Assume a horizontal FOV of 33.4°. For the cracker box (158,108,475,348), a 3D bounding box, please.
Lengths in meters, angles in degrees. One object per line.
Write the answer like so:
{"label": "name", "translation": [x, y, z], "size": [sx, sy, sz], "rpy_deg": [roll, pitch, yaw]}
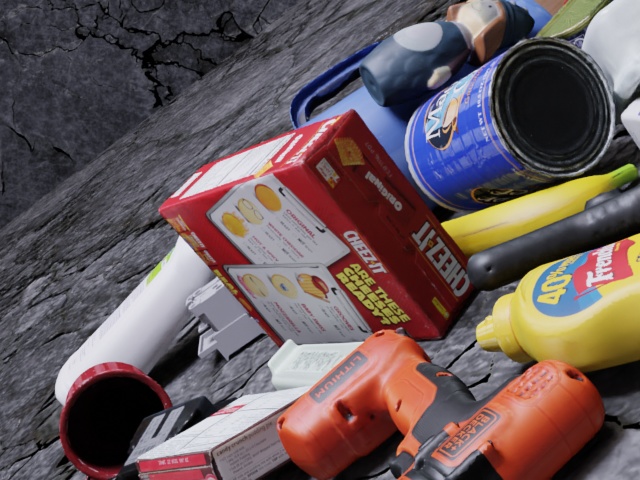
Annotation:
{"label": "cracker box", "translation": [-0.005, 0.001, 0.814], "size": [0.214, 0.164, 0.072], "rpy_deg": [-13, 32, 54]}

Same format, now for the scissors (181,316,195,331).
{"label": "scissors", "translation": [-0.073, 0.030, 1.126], "size": [0.096, 0.016, 0.201], "rpy_deg": [-17, 27, 49]}

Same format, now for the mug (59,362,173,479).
{"label": "mug", "translation": [-0.176, 0.160, 0.898], "size": [0.082, 0.093, 0.117], "rpy_deg": [-167, 91, -75]}

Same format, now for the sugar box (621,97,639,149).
{"label": "sugar box", "translation": [0.275, -0.087, 0.682], "size": [0.093, 0.048, 0.176], "rpy_deg": [-39, 18, -4]}

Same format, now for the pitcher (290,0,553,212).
{"label": "pitcher", "translation": [0.101, -0.117, 0.952], "size": [0.242, 0.149, 0.145], "rpy_deg": [-37, 17, -10]}

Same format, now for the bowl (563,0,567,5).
{"label": "bowl", "translation": [0.280, -0.219, 0.998], "size": [0.162, 0.055, 0.162], "rpy_deg": [-34, 17, 12]}

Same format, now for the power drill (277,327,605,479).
{"label": "power drill", "translation": [0.042, 0.123, 0.589], "size": [0.184, 0.057, 0.188], "rpy_deg": [-38, 19, -13]}

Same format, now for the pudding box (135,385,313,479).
{"label": "pudding box", "translation": [-0.054, 0.137, 0.716], "size": [0.113, 0.039, 0.090], "rpy_deg": [-26, 6, -42]}

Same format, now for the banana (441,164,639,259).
{"label": "banana", "translation": [0.134, -0.008, 0.782], "size": [0.198, 0.037, 0.069], "rpy_deg": [-19, -4, 39]}

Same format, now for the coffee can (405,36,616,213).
{"label": "coffee can", "translation": [0.139, -0.083, 0.806], "size": [0.102, 0.103, 0.140], "rpy_deg": [-44, 8, -20]}

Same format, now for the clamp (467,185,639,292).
{"label": "clamp", "translation": [0.178, -0.010, 0.669], "size": [0.172, 0.039, 0.120], "rpy_deg": [-21, 1, 14]}

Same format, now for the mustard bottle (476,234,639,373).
{"label": "mustard bottle", "translation": [0.165, 0.031, 0.574], "size": [0.192, 0.058, 0.096], "rpy_deg": [-23, 16, 41]}

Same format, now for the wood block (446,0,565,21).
{"label": "wood block", "translation": [0.171, -0.193, 1.089], "size": [0.206, 0.090, 0.091], "rpy_deg": [-44, 18, -17]}

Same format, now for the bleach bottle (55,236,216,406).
{"label": "bleach bottle", "translation": [-0.150, 0.060, 1.023], "size": [0.251, 0.068, 0.102], "rpy_deg": [-50, 15, 7]}

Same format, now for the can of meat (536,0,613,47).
{"label": "can of meat", "translation": [0.240, -0.165, 0.887], "size": [0.102, 0.084, 0.058], "rpy_deg": [-47, 19, -26]}
